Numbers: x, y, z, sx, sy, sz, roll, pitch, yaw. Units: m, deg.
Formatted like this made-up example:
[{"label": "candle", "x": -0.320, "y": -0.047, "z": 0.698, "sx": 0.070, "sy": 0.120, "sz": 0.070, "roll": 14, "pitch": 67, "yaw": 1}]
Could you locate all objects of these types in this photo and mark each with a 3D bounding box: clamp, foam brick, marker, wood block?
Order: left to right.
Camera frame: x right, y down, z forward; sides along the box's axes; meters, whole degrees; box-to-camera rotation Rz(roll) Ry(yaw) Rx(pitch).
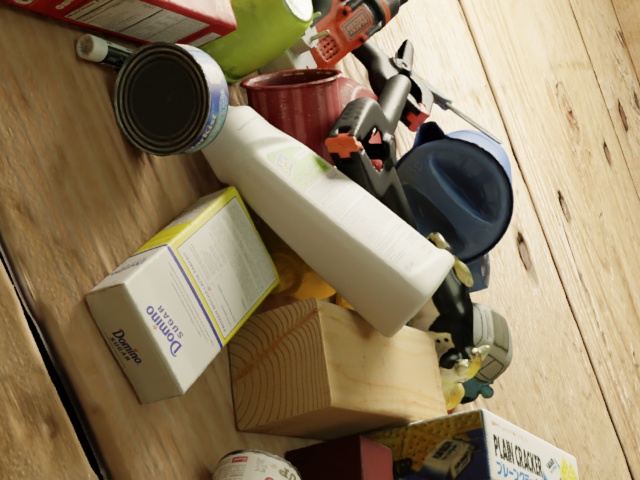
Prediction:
[{"label": "marker", "x": -0.145, "y": -0.140, "z": 0.846, "sx": 0.120, "sy": 0.020, "sz": 0.020, "roll": 8, "pitch": 67, "yaw": -59}, {"label": "foam brick", "x": 0.016, "y": 0.198, "z": 0.878, "sx": 0.051, "sy": 0.078, "sz": 0.053, "roll": 36, "pitch": 45, "yaw": -46}, {"label": "wood block", "x": 0.020, "y": 0.118, "z": 0.917, "sx": 0.205, "sy": 0.091, "sz": 0.090, "roll": 22, "pitch": 55, "yaw": -55}, {"label": "clamp", "x": 0.053, "y": -0.091, "z": 0.990, "sx": 0.209, "sy": 0.036, "sz": 0.164, "roll": 16, "pitch": 72, "yaw": -69}, {"label": "clamp", "x": 0.071, "y": -0.188, "z": 1.171, "sx": 0.120, "sy": 0.039, "sz": 0.171, "roll": 14, "pitch": 36, "yaw": -26}]

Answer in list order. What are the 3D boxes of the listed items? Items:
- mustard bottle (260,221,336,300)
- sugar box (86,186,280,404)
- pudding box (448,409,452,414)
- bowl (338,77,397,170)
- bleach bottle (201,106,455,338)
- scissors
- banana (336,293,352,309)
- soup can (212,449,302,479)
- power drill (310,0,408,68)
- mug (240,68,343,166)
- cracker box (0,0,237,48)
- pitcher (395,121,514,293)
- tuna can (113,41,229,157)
[{"label": "mustard bottle", "x": -0.007, "y": 0.001, "z": 0.969, "sx": 0.096, "sy": 0.058, "sz": 0.191, "roll": 62, "pitch": 29, "yaw": -12}, {"label": "sugar box", "x": -0.098, "y": 0.037, "z": 0.803, "sx": 0.093, "sy": 0.048, "sz": 0.176, "roll": 64, "pitch": 33, "yaw": -14}, {"label": "pudding box", "x": 0.095, "y": 0.172, "z": 1.071, "sx": 0.113, "sy": 0.039, "sz": 0.090, "roll": 43, "pitch": 39, "yaw": -41}, {"label": "bowl", "x": 0.034, "y": -0.108, "z": 1.109, "sx": 0.162, "sy": 0.055, "sz": 0.162, "roll": 38, "pitch": 43, "yaw": -46}, {"label": "bleach bottle", "x": -0.007, "y": -0.033, "z": 0.892, "sx": 0.251, "sy": 0.068, "sz": 0.102, "roll": 42, "pitch": 30, "yaw": 2}, {"label": "scissors", "x": 0.126, "y": -0.170, "z": 1.238, "sx": 0.096, "sy": 0.016, "sz": 0.202, "roll": 19, "pitch": 19, "yaw": -37}, {"label": "banana", "x": 0.060, "y": 0.031, "z": 1.094, "sx": 0.197, "sy": 0.037, "sz": 0.069, "roll": -19, "pitch": 89, "yaw": -62}, {"label": "soup can", "x": -0.054, "y": 0.209, "z": 0.758, "sx": 0.068, "sy": 0.069, "sz": 0.102, "roll": 54, "pitch": 33, "yaw": -31}, {"label": "power drill", "x": 0.007, "y": -0.286, "z": 1.085, "sx": 0.184, "sy": 0.057, "sz": 0.187, "roll": -44, "pitch": 111, "yaw": -25}, {"label": "mug", "x": -0.026, "y": -0.110, "z": 0.973, "sx": 0.117, "sy": 0.093, "sz": 0.081, "roll": -146, "pitch": -133, "yaw": -64}, {"label": "cracker box", "x": -0.166, "y": -0.243, "z": 0.812, "sx": 0.213, "sy": 0.072, "sz": 0.164, "roll": 3, "pitch": 70, "yaw": -59}, {"label": "pitcher", "x": 0.157, "y": -0.049, "z": 1.191, "sx": 0.145, "sy": 0.149, "sz": 0.242, "roll": 28, "pitch": 16, "yaw": 7}, {"label": "tuna can", "x": -0.113, "y": -0.107, "z": 0.814, "sx": 0.033, "sy": 0.086, "sz": 0.086, "roll": -14, "pitch": 87, "yaw": -64}]
